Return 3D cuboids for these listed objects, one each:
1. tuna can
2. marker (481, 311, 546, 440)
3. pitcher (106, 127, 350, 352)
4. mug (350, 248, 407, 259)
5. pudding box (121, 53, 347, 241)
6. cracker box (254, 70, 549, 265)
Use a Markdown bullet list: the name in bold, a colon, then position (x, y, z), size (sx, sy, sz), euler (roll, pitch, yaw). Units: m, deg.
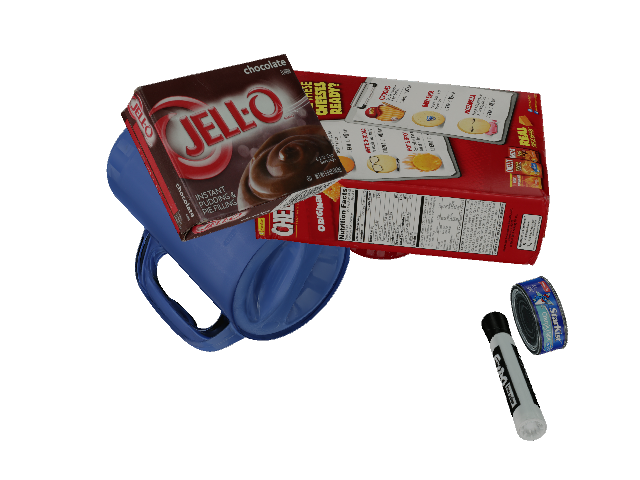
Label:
- **tuna can**: position (0.247, 0.086, 1.211), size (0.033, 0.086, 0.086), euler (-15, 2, -7)
- **marker**: position (0.128, 0.087, 0.716), size (0.020, 0.020, 0.121), euler (0, 31, -4)
- **pitcher**: position (-0.103, -0.017, 1.000), size (0.148, 0.145, 0.243), euler (-15, 41, -39)
- **mug**: position (0.076, -0.034, 1.101), size (0.117, 0.081, 0.093), euler (-4, 30, -10)
- **pudding box**: position (-0.052, -0.058, 0.649), size (0.113, 0.090, 0.039), euler (-20, -11, -37)
- **cracker box**: position (0.065, -0.060, 0.835), size (0.214, 0.072, 0.164), euler (5, 36, 5)
